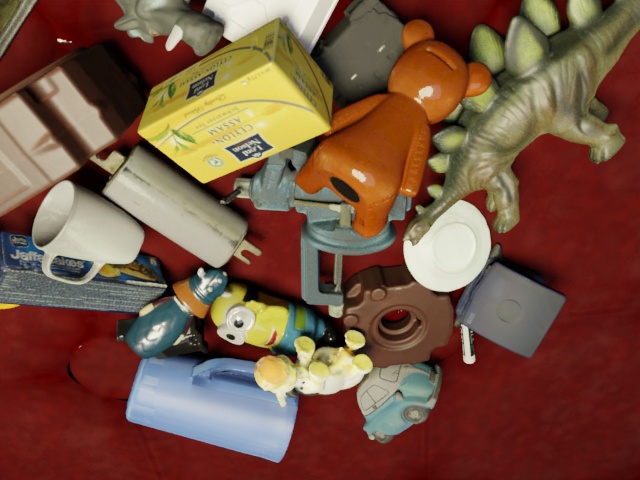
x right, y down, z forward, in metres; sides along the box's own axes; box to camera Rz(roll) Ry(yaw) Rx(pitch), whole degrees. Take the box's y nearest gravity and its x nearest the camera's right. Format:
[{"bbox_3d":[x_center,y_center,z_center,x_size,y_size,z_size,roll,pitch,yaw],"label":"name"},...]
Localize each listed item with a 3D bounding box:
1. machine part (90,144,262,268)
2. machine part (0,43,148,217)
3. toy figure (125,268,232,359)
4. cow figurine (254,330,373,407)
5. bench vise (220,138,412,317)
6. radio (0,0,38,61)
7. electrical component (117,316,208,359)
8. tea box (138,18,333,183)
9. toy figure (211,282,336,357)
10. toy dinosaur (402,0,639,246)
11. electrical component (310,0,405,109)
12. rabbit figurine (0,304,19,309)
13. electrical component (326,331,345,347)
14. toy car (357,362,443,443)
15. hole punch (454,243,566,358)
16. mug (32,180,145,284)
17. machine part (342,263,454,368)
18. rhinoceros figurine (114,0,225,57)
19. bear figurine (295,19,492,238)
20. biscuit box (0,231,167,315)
[{"bbox_3d":[-0.178,-0.039,0.668,0.243,0.079,0.079,35,113,-23],"label":"machine part"},{"bbox_3d":[-0.289,-0.110,0.543,0.201,0.201,0.087,-27,116,12],"label":"machine part"},{"bbox_3d":[-0.186,0.089,0.711,0.154,0.058,0.064,-42,142,-6],"label":"toy figure"},{"bbox_3d":[-0.017,0.183,0.742,0.167,0.068,0.098,-3,141,-26],"label":"cow figurine"},{"bbox_3d":[-0.001,-0.007,0.681,0.224,0.129,0.240,0,117,-1],"label":"bench vise"},{"bbox_3d":[-0.373,-0.190,0.528,0.073,0.131,0.229,37,112,-22],"label":"radio"},{"bbox_3d":[-0.221,0.128,0.762,0.119,0.075,0.047,-10,152,-2],"label":"electrical component"},{"bbox_3d":[-0.082,-0.130,0.532,0.170,0.068,0.098,-19,141,30],"label":"tea box"},{"bbox_3d":[-0.069,0.118,0.773,0.180,0.089,0.082,17,99,-25],"label":"toy figure"},{"bbox_3d":[0.254,-0.169,0.611,0.198,0.105,0.471,38,107,-20],"label":"toy dinosaur"},{"bbox_3d":[0.062,-0.193,0.605,0.134,0.058,0.115,37,114,-23],"label":"electrical component"},{"bbox_3d":[-0.458,0.045,0.695,0.162,0.122,0.173,-4,136,-13],"label":"rabbit figurine"},{"bbox_3d":[0.009,0.197,0.847,0.102,0.045,0.078,-37,119,17],"label":"electrical component"},{"bbox_3d":[0.114,0.242,0.860,0.103,0.109,0.161,42,124,-1],"label":"toy car"},{"bbox_3d":[0.271,0.093,0.771,0.116,0.092,0.142,20,109,-13],"label":"hole punch"},{"bbox_3d":[-0.265,0.000,0.624,0.081,0.109,0.107,3,164,41],"label":"mug"},{"bbox_3d":[0.114,0.116,0.800,0.179,0.056,0.179,-3,122,-4],"label":"machine part"},{"bbox_3d":[-0.175,-0.250,0.510,0.190,0.073,0.112,34,115,2],"label":"rhinoceros figurine"},{"bbox_3d":[0.075,-0.118,0.561,0.120,0.132,0.196,36,73,3],"label":"bear figurine"},{"bbox_3d":[-0.300,0.046,0.675,0.202,0.059,0.063,14,124,-44],"label":"biscuit box"}]
